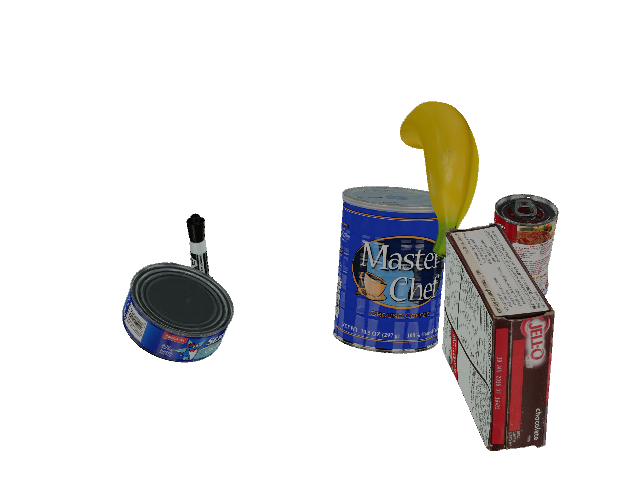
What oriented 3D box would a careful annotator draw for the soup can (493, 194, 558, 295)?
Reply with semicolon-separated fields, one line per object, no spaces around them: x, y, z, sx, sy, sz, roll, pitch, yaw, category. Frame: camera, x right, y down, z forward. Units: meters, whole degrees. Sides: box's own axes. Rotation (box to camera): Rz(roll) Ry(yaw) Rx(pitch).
0.223;0.009;1.178;0.068;0.102;0.068;0;30;0;soup can

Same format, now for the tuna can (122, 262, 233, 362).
-0.116;0.058;0.862;0.086;0.034;0.086;17;33;-12;tuna can

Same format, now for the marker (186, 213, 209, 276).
-0.127;0.026;1.127;0.020;0.121;0.020;-1;31;1;marker

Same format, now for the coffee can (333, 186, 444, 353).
0.067;0.025;1.020;0.103;0.140;0.103;4;12;-1;coffee can

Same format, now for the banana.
0.084;-0.066;0.784;0.037;0.070;0.198;26;26;-14;banana

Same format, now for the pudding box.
0.102;0.054;0.626;0.039;0.090;0.113;-5;27;-8;pudding box
